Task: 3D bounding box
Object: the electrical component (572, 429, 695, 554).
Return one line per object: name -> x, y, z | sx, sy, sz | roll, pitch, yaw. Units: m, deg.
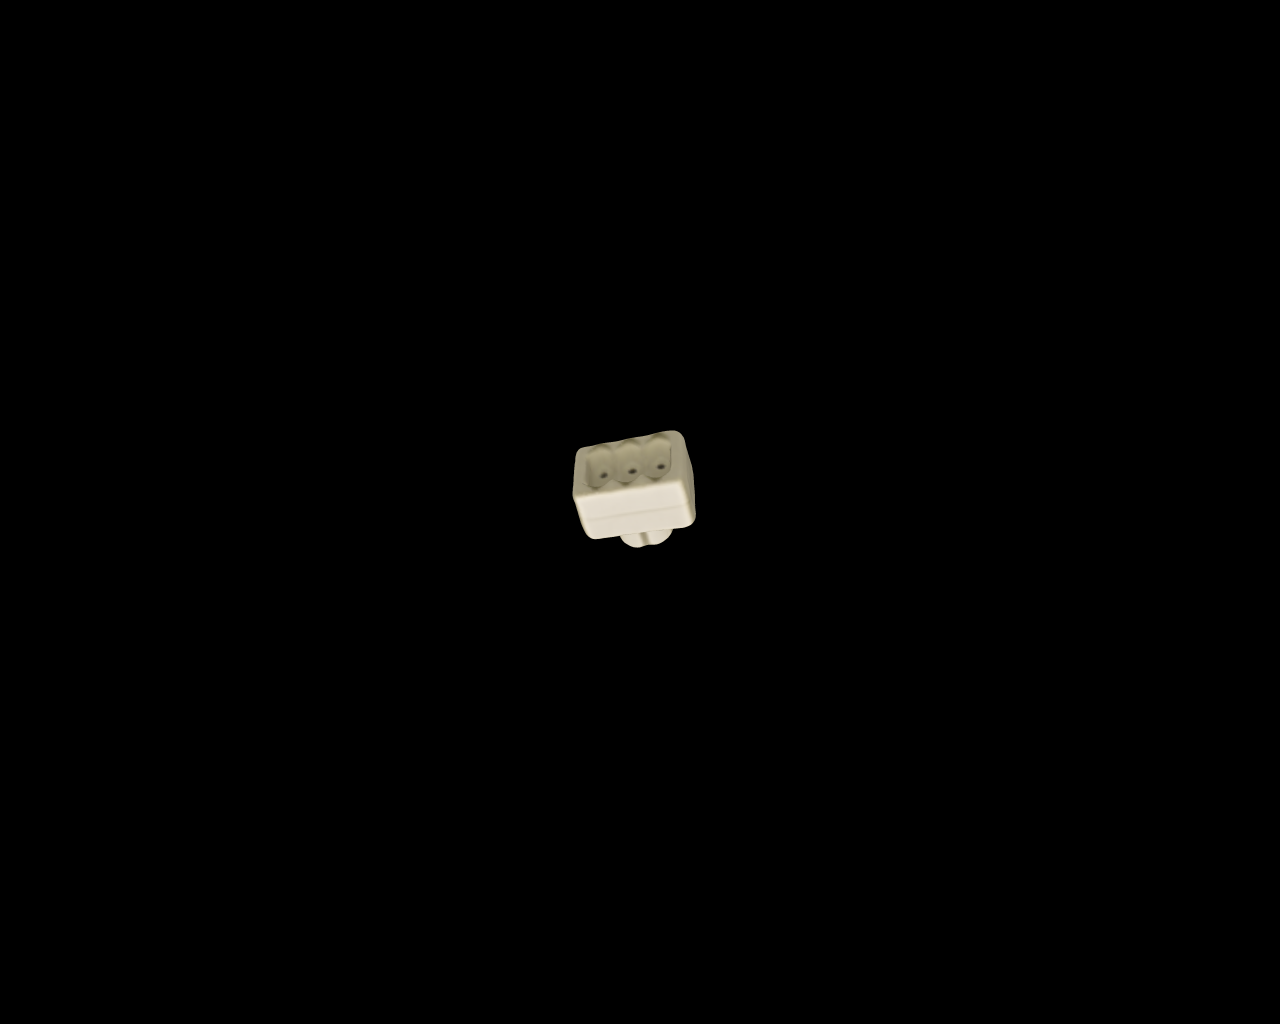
electrical component -> 0.001, -0.003, 0.650 | 0.066, 0.047, 0.076 | -9, -46, 9
